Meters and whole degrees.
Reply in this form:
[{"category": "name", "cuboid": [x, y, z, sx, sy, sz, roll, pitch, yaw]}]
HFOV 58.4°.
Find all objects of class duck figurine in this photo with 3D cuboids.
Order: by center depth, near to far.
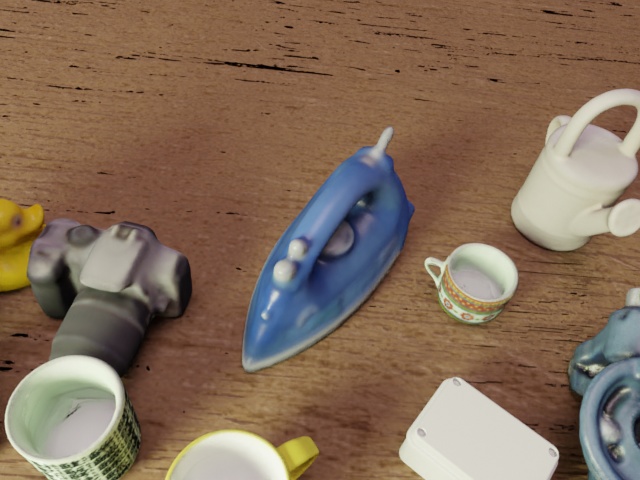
[{"category": "duck figurine", "cuboid": [-0.312, -0.002, 0.560, 0.105, 0.086, 0.077, -23, 59, -22]}]

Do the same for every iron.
[{"category": "iron", "cuboid": [0.005, 0.002, 0.562, 0.118, 0.141, 0.259, 29, 55, 15]}]

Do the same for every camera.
[{"category": "camera", "cuboid": [-0.205, 0.054, 0.522, 0.143, 0.101, 0.137, 12, 52, 2]}]

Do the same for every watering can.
[{"category": "watering can", "cuboid": [0.296, -0.077, 0.627, 0.101, 0.194, 0.172, -21, 58, -21]}]

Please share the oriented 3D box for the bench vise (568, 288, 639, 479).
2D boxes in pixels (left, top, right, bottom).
[{"category": "bench vise", "cuboid": [0.267, 0.113, 0.461, 0.121, 0.220, 0.207, 2, 53, -6]}]
